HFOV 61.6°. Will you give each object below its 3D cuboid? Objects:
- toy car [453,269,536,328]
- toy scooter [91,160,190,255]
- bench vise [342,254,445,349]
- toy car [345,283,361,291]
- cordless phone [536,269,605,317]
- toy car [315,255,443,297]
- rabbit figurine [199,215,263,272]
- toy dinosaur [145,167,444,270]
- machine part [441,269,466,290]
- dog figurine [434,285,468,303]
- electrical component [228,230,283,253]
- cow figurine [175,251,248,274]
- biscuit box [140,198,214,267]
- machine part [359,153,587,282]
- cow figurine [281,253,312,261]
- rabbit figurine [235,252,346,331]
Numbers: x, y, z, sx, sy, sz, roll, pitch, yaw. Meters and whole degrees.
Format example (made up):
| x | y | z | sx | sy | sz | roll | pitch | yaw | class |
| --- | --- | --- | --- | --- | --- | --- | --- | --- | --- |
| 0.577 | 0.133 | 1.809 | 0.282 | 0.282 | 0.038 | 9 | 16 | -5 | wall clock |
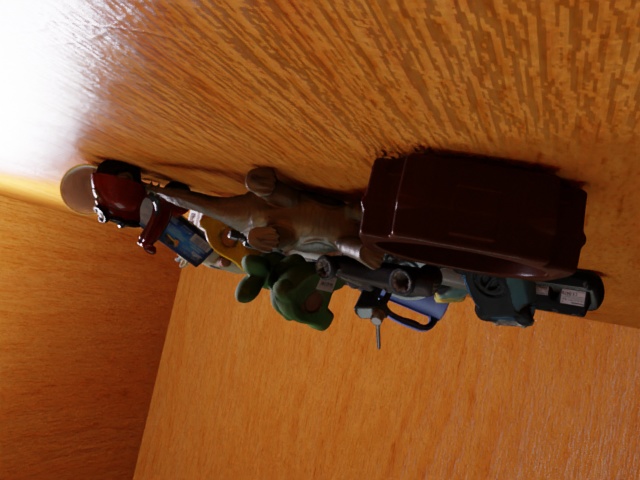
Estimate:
| x | y | z | sx | sy | sz | roll | pitch | yaw | class |
| --- | --- | --- | --- | --- | --- | --- | --- | --- | --- |
| 0.272 | 0.045 | 0.791 | 0.103 | 0.161 | 0.109 | -39 | -160 | -35 | toy car |
| -0.309 | -0.050 | 0.915 | 0.075 | 0.135 | 0.183 | 9 | 173 | 44 | toy scooter |
| 0.110 | 0.063 | 0.938 | 0.224 | 0.128 | 0.241 | -1 | -147 | 26 | bench vise |
| 0.041 | 0.083 | 1.256 | 0.202 | 0.056 | 0.073 | 5 | 170 | 26 | toy car |
| 0.500 | 0.095 | 1.085 | 0.147 | 0.088 | 0.184 | 7 | -176 | 37 | cordless phone |
| 0.083 | 0.052 | 0.799 | 0.202 | 0.053 | 0.089 | 7 | -170 | 39 | toy car |
| -0.150 | -0.019 | 1.044 | 0.163 | 0.121 | 0.173 | 13 | -166 | 18 | rabbit figurine |
| -0.051 | -0.030 | 0.767 | 0.472 | 0.105 | 0.198 | 16 | 178 | 5 | toy dinosaur |
| 0.268 | 0.056 | 1.076 | 0.243 | 0.079 | 0.079 | 12 | 174 | -6 | machine part |
| 0.196 | 0.061 | 1.152 | 0.219 | 0.108 | 0.192 | 20 | 171 | -39 | dog figurine |
| -0.106 | -0.003 | 0.877 | 0.094 | 0.021 | 0.063 | 15 | -168 | -22 | electrical component |
| -0.235 | 0.028 | 1.202 | 0.127 | 0.085 | 0.194 | -1 | 168 | 40 | cow figurine |
| -0.299 | -0.030 | 1.049 | 0.202 | 0.059 | 0.063 | 43 | 180 | -33 | biscuit box |
| 0.146 | -0.019 | 0.547 | 0.201 | 0.087 | 0.201 | 10 | 173 | 10 | machine part |
| -0.080 | 0.003 | 1.161 | 0.098 | 0.068 | 0.167 | -2 | -169 | -19 | cow figurine |
| -0.068 | 0.075 | 0.912 | 0.159 | 0.121 | 0.170 | 3 | -166 | -39 | rabbit figurine |
